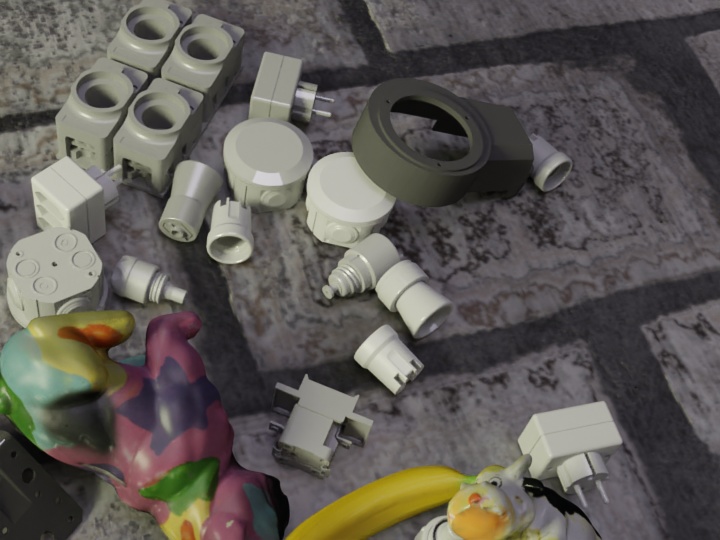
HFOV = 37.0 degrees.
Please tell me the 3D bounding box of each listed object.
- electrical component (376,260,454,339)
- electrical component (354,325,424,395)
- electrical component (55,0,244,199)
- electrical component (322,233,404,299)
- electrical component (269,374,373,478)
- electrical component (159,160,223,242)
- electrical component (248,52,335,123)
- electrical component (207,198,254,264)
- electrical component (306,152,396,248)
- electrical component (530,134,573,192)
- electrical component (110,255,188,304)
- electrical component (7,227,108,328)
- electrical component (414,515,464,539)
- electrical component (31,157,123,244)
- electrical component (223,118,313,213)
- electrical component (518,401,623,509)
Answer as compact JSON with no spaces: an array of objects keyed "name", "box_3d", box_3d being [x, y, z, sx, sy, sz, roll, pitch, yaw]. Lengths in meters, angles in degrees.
[{"name":"electrical component","box_3d":[0.046,0.025,0.923,0.045,0.045,0.055,-30,65,-28]},{"name":"electrical component","box_3d":[0.025,0.075,0.888,0.046,0.040,0.040,44,59,13]},{"name":"electrical component","box_3d":[-0.192,-0.169,1.002,0.105,0.060,0.186,21,54,4]},{"name":"electrical component","box_3d":[0.000,0.000,0.934,0.078,0.040,0.040,-35,68,-29]},{"name":"electrical component","box_3d":[-0.035,0.124,0.840,0.081,0.042,0.063,21,57,4]},{"name":"electrical component","box_3d":[-0.151,-0.058,0.945,0.044,0.044,0.065,16,59,0]},{"name":"electrical component","box_3d":[-0.063,-0.163,1.032,0.077,0.047,0.065,12,54,-3]},{"name":"electrical component","box_3d":[-0.112,-0.035,0.938,0.040,0.040,0.046,4,49,-8]},{"name":"electrical component","box_3d":[-0.010,-0.062,0.969,0.080,0.051,0.080,5,54,-8]},{"name":"electrical component","box_3d":[0.177,-0.105,1.045,0.040,0.040,0.046,-27,60,-26]},{"name":"electrical component","box_3d":[-0.174,0.012,0.895,0.061,0.035,0.035,20,54,0]},{"name":"electrical component","box_3d":[-0.246,0.009,0.872,0.080,0.051,0.080,5,55,-8]},{"name":"electrical component","box_3d":[0.066,0.201,0.793,0.048,0.062,0.048,5,55,-8]},{"name":"electrical component","box_3d":[-0.233,-0.064,0.917,0.047,0.065,0.077,40,57,16]},{"name":"electrical component","box_3d":[-0.085,-0.095,0.977,0.080,0.051,0.080,5,55,-8]},{"name":"electrical component","box_3d":[0.174,0.153,0.857,0.066,0.047,0.076,-8,57,-16]}]
